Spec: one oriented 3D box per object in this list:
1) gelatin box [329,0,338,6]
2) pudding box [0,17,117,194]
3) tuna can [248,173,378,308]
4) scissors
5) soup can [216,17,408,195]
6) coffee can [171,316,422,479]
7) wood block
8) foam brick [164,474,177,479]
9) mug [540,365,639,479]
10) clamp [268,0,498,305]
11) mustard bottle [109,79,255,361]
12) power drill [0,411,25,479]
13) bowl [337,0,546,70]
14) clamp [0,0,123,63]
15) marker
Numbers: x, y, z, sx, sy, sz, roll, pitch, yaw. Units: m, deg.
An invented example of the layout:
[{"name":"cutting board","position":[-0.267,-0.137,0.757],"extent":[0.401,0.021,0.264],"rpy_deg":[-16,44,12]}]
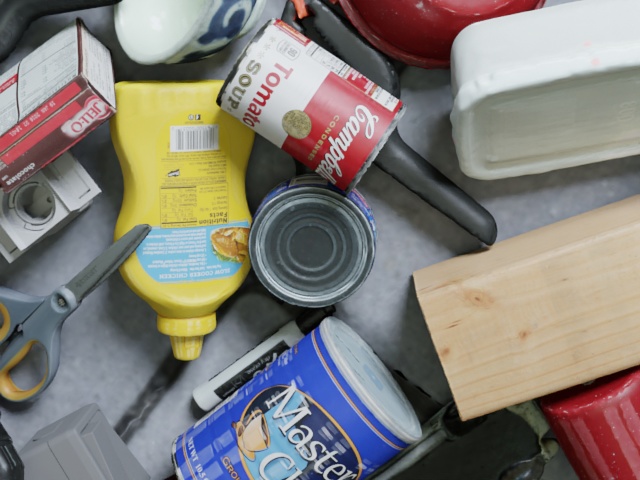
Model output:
[{"name":"gelatin box","position":[0.004,-0.212,0.704],"extent":[0.089,0.030,0.073],"rpy_deg":[44,101,-6]},{"name":"pudding box","position":[-0.178,-0.090,0.694],"extent":[0.090,0.113,0.039],"rpy_deg":[-34,123,8]},{"name":"tuna can","position":[-0.005,0.001,0.708],"extent":[0.086,0.033,0.086],"rpy_deg":[1,106,4]},{"name":"scissors","position":[-0.192,0.033,0.734],"extent":[0.096,0.016,0.202],"rpy_deg":[39,121,7]},{"name":"soup can","position":[-0.005,-0.084,0.669],"extent":[0.102,0.068,0.068],"rpy_deg":[34,100,-2]},{"name":"coffee can","position":[-0.016,0.135,0.730],"extent":[0.140,0.103,0.103],"rpy_deg":[-39,96,9]},{"name":"wood block","position":[0.174,0.036,0.707],"extent":[0.206,0.091,0.090],"rpy_deg":[-20,99,6]},{"name":"foam brick","position":[-0.092,0.198,0.760],"extent":[0.053,0.078,0.051],"rpy_deg":[-30,97,6]},{"name":"mug","position":[0.210,0.118,0.721],"extent":[0.117,0.093,0.081],"rpy_deg":[-34,102,-17]},{"name":"clamp","position":[0.027,-0.068,0.724],"extent":[0.164,0.036,0.210],"rpy_deg":[-10,102,6]},{"name":"mustard bottle","position":[-0.092,-0.012,0.727],"extent":[0.096,0.058,0.192],"rpy_deg":[-5,102,-24]},{"name":"power drill","position":[-0.309,0.148,0.749],"extent":[0.188,0.057,0.184],"rpy_deg":[-41,69,9]},{"name":"bowl","position":[0.087,-0.187,0.669],"extent":[0.162,0.055,0.162],"rpy_deg":[-2,101,-12]},{"name":"clamp","position":[-0.215,-0.177,0.715],"extent":[0.171,0.039,0.120],"rpy_deg":[-26,71,13]},{"name":"marker","position":[-0.039,0.082,0.764],"extent":[0.121,0.020,0.020],"rpy_deg":[-36,96,9]}]
